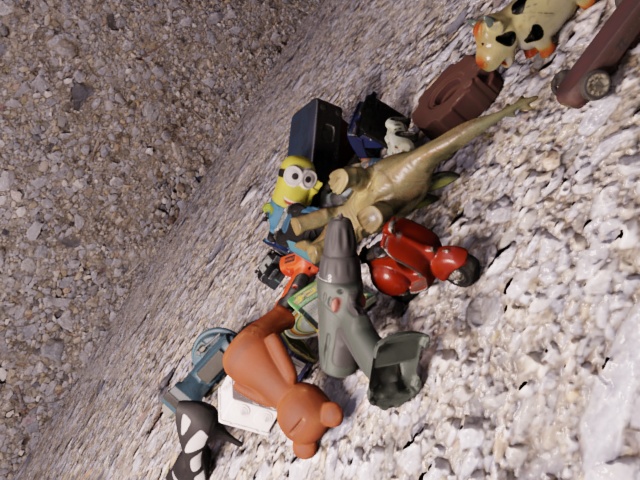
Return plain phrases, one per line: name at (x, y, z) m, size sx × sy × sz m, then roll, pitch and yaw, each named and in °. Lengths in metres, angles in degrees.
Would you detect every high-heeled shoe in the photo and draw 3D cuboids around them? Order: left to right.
high-heeled shoe at (-0.246, 0.363, 0.944) m, size 0.249 × 0.145 × 0.086 m, roll -40°, pitch 25°, yaw 28°

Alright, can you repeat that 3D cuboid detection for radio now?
radio at (-0.016, -0.191, 1.200) m, size 0.131 × 0.073 × 0.229 m, roll -23°, pitch 59°, yaw 56°

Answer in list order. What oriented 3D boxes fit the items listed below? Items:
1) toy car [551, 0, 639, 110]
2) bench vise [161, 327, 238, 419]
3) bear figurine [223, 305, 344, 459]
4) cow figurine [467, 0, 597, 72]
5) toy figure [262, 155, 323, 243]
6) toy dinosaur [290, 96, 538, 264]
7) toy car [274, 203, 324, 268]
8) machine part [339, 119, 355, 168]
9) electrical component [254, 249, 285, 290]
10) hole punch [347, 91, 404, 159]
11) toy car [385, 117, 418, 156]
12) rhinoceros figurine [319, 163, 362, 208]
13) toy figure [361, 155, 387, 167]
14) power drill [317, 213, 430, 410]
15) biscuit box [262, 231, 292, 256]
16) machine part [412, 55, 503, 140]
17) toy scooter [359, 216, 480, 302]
toy car at (0.387, -0.260, 0.702) m, size 0.202 × 0.053 × 0.089 m, roll -54°, pitch 11°, yaw 9°
bench vise at (-0.220, 0.260, 1.094) m, size 0.223 × 0.129 × 0.240 m, roll -59°, pitch 0°, yaw 13°
bear figurine at (-0.044, 0.207, 0.791) m, size 0.120 × 0.196 × 0.132 m, roll -60°, pitch -17°, yaw 23°
cow figurine at (0.327, -0.352, 0.862) m, size 0.195 × 0.127 × 0.085 m, roll -49°, pitch 19°, yaw 7°
toy figure at (-0.064, -0.084, 1.092) m, size 0.089 × 0.082 × 0.180 m, roll 43°, pitch 123°, yaw 42°
toy dinosaur at (0.105, -0.075, 0.818) m, size 0.198 × 0.105 × 0.471 m, roll -21°, pitch -7°, yaw -41°
toy car at (-0.002, -0.003, 1.035) m, size 0.109 × 0.162 × 0.103 m, roll -68°, pitch -21°, yaw -4°
machine part at (0.001, -0.219, 1.378) m, size 0.201 × 0.087 × 0.202 m, roll -54°, pitch 20°, yaw 2°
electrical component at (-0.102, 0.069, 1.212) m, size 0.075 × 0.047 × 0.119 m, roll -56°, pitch 22°, yaw -3°
hole punch at (0.111, -0.230, 1.143) m, size 0.092 × 0.116 × 0.142 m, roll -35°, pitch 27°, yaw 56°
toy car at (0.148, -0.175, 0.993) m, size 0.056 × 0.073 × 0.202 m, roll -5°, pitch 25°, yaw 5°
rhinoceros figurine at (0.071, -0.090, 1.044) m, size 0.190 × 0.073 × 0.112 m, roll -22°, pitch 29°, yaw 41°
toy figure at (0.087, -0.135, 1.123) m, size 0.058 × 0.064 × 0.154 m, roll -14°, pitch -4°, yaw -36°
power drill at (0.052, 0.102, 0.702) m, size 0.208 × 0.086 × 0.231 m, roll 36°, pitch 128°, yaw 53°
biscuit box at (-0.064, 0.006, 1.209) m, size 0.059 × 0.062 × 0.203 m, roll -56°, pitch 23°, yaw -7°
machine part at (0.245, -0.259, 0.985) m, size 0.179 × 0.056 × 0.179 m, roll -45°, pitch 23°, yaw 25°
toy scooter at (0.113, 0.023, 0.732) m, size 0.184 × 0.135 × 0.075 m, roll -20°, pitch 41°, yaw 56°
